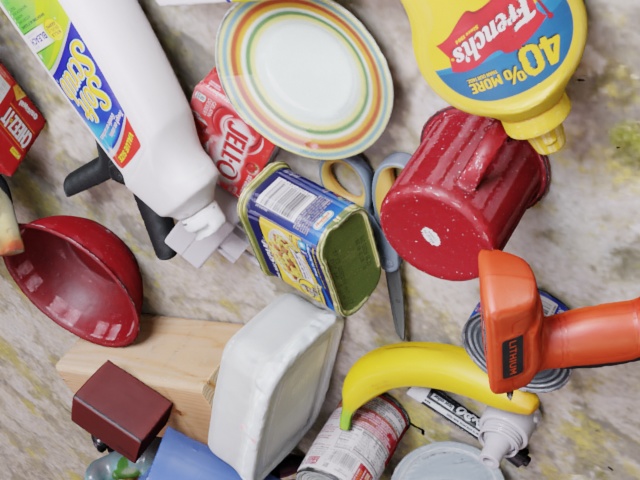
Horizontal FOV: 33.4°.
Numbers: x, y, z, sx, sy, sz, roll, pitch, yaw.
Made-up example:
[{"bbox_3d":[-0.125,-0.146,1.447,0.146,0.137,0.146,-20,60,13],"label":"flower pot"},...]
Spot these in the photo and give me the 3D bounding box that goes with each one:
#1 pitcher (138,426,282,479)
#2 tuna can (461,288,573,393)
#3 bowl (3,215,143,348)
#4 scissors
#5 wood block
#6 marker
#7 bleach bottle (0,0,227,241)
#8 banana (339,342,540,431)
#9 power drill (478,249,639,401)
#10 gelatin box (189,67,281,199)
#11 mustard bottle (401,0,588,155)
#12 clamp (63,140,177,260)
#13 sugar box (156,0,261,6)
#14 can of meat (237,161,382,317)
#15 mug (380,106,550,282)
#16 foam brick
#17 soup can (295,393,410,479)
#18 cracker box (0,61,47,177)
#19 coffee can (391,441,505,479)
[{"bbox_3d":[-0.062,0.281,0.977,0.243,0.149,0.145,23,156,-3],"label":"pitcher"},{"bbox_3d":[0.151,0.073,0.795,0.086,0.033,0.086,22,142,18],"label":"tuna can"},{"bbox_3d":[-0.228,0.029,1.036,0.162,0.055,0.162,22,142,19],"label":"bowl"},{"bbox_3d":[0.038,0.000,0.822,0.096,0.016,0.202,27,143,15],"label":"scissors"},{"bbox_3d":[-0.151,0.138,1.066,0.206,0.090,0.091,3,132,37],"label":"wood block"},{"bbox_3d":[0.129,0.158,0.919,0.121,0.020,0.020,34,144,2],"label":"marker"},{"bbox_3d":[-0.141,-0.112,0.767,0.103,0.068,0.251,-14,112,51],"label":"bleach bottle"},{"bbox_3d":[0.088,0.116,0.884,0.198,0.037,0.069,-13,105,41],"label":"banana"},{"bbox_3d":[0.191,0.036,0.639,0.188,0.057,0.184,-4,140,6],"label":"power drill"},{"bbox_3d":[-0.068,-0.078,0.808,0.073,0.030,0.089,36,144,0],"label":"gelatin box"},{"bbox_3d":[0.093,-0.127,0.589,0.096,0.058,0.191,-24,120,15],"label":"mustard bottle"},{"bbox_3d":[-0.166,-0.064,0.897,0.120,0.039,0.172,23,136,9],"label":"clamp"},{"bbox_3d":[-0.042,-0.194,0.647,0.177,0.048,0.093,10,137,37],"label":"sugar box"},{"bbox_3d":[-0.005,0.001,0.799,0.084,0.057,0.102,29,153,34],"label":"can of meat"},{"bbox_3d":[0.094,-0.034,0.682,0.093,0.081,0.117,33,144,4],"label":"mug"},{"bbox_3d":[-0.187,0.161,1.001,0.078,0.051,0.053,33,144,6],"label":"foam brick"},{"bbox_3d":[0.030,0.192,0.968,0.069,0.102,0.068,22,141,18],"label":"soup can"},{"bbox_3d":[-0.362,-0.146,0.902,0.214,0.072,0.164,18,159,21],"label":"cracker box"},{"bbox_3d":[0.119,0.267,0.979,0.103,0.102,0.140,17,140,24],"label":"coffee can"}]
